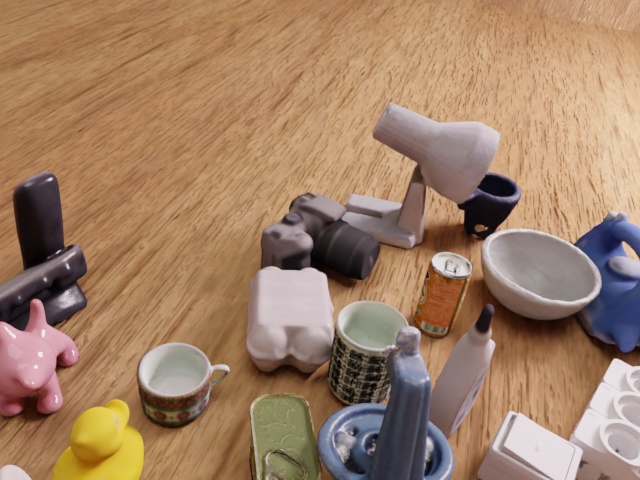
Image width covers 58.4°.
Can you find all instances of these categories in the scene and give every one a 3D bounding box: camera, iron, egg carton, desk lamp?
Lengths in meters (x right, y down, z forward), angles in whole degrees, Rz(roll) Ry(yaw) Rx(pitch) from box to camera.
[{"bbox_3d":[0.007,0.003,0.810,0.136,0.101,0.143,26,40,22],"label":"camera"},{"bbox_3d":[0.431,0.038,0.814,0.118,0.141,0.258,4,37,-6],"label":"iron"},{"bbox_3d":[-0.036,0.095,0.706,0.107,0.069,0.150,3,37,-8],"label":"egg carton"},{"bbox_3d":[0.146,-0.096,0.874,0.203,0.213,0.118,13,37,6],"label":"desk lamp"}]

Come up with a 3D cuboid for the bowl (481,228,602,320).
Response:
[{"bbox_3d":[0.303,0.059,0.816,0.167,0.075,0.167,6,37,-4],"label":"bowl"}]

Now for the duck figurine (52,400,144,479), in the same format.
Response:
[{"bbox_3d":[-0.207,0.195,0.525,0.077,0.086,0.105,16,37,10],"label":"duck figurine"}]

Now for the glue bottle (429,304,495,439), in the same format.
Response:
[{"bbox_3d":[0.156,0.133,0.607,0.037,0.173,0.078,31,42,28],"label":"glue bottle"}]

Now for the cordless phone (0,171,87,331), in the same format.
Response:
[{"bbox_3d":[-0.344,0.019,0.649,0.094,0.185,0.148,21,39,17],"label":"cordless phone"}]

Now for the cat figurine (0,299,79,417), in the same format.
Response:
[{"bbox_3d":[-0.298,0.117,0.584,0.067,0.118,0.127,0,38,-11],"label":"cat figurine"}]

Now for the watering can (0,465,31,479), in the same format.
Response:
[{"bbox_3d":[-0.295,0.212,0.396,0.100,0.194,0.173,30,42,27],"label":"watering can"}]

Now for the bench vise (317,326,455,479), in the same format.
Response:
[{"bbox_3d":[0.072,0.193,0.472,0.122,0.220,0.207,-7,39,-20],"label":"bench vise"}]

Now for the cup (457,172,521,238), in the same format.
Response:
[{"bbox_3d":[0.261,-0.049,0.933,0.118,0.095,0.091,-17,44,-30],"label":"cup"}]
